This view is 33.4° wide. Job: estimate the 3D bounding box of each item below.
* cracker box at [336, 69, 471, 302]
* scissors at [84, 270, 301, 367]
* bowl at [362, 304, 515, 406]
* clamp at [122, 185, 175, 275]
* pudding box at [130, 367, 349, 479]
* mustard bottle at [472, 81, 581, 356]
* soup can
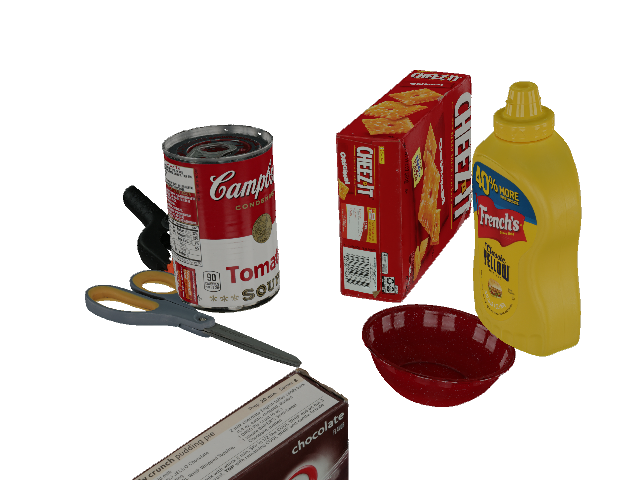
[{"bbox_3d":[0.088,-0.059,1.044,0.072,0.164,0.213,9,27,23],"label":"cracker box"},{"bbox_3d":[-0.097,0.060,0.888,0.202,0.016,0.096,11,25,15],"label":"scissors"},{"bbox_3d":[0.121,0.128,1.126,0.162,0.055,0.162,5,24,-2],"label":"bowl"},{"bbox_3d":[-0.141,-0.014,1.122,0.120,0.039,0.171,-12,38,-7],"label":"clamp"},{"bbox_3d":[-0.037,0.124,0.493,0.039,0.090,0.113,30,47,34],"label":"pudding box"},{"bbox_3d":[0.144,-0.019,0.755,0.058,0.192,0.096,-16,29,-18],"label":"mustard bottle"},{"bbox_3d":[-0.061,-0.014,0.669,0.068,0.102,0.068,-2,22,1],"label":"soup can"}]
